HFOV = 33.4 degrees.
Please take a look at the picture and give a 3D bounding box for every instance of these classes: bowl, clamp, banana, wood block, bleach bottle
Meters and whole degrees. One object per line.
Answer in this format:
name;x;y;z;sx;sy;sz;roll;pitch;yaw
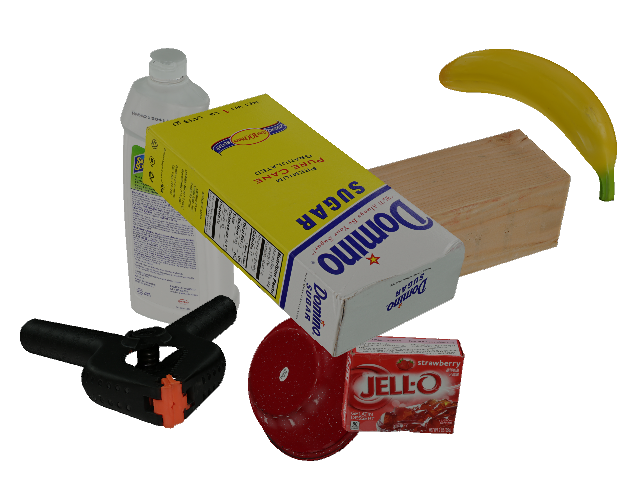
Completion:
bowl;-0.021;0.139;1.079;0.162;0.162;0.055;0;-16;41
clamp;-0.111;0.078;0.743;0.164;0.036;0.210;-9;14;-23
banana;0.165;-0.110;0.834;0.037;0.070;0.198;3;32;-43
wood block;0.119;-0.024;1.009;0.205;0.090;0.091;-16;42;-20
bleach bottle;-0.122;-0.044;0.933;0.103;0.251;0.068;11;33;12

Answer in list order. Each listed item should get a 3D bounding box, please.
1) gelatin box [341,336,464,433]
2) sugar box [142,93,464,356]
gelatin box;0.063;0.113;0.833;0.089;0.073;0.030;2;26;-3
sugar box;-0.013;-0.017;0.597;0.093;0.048;0.176;-23;46;-36
